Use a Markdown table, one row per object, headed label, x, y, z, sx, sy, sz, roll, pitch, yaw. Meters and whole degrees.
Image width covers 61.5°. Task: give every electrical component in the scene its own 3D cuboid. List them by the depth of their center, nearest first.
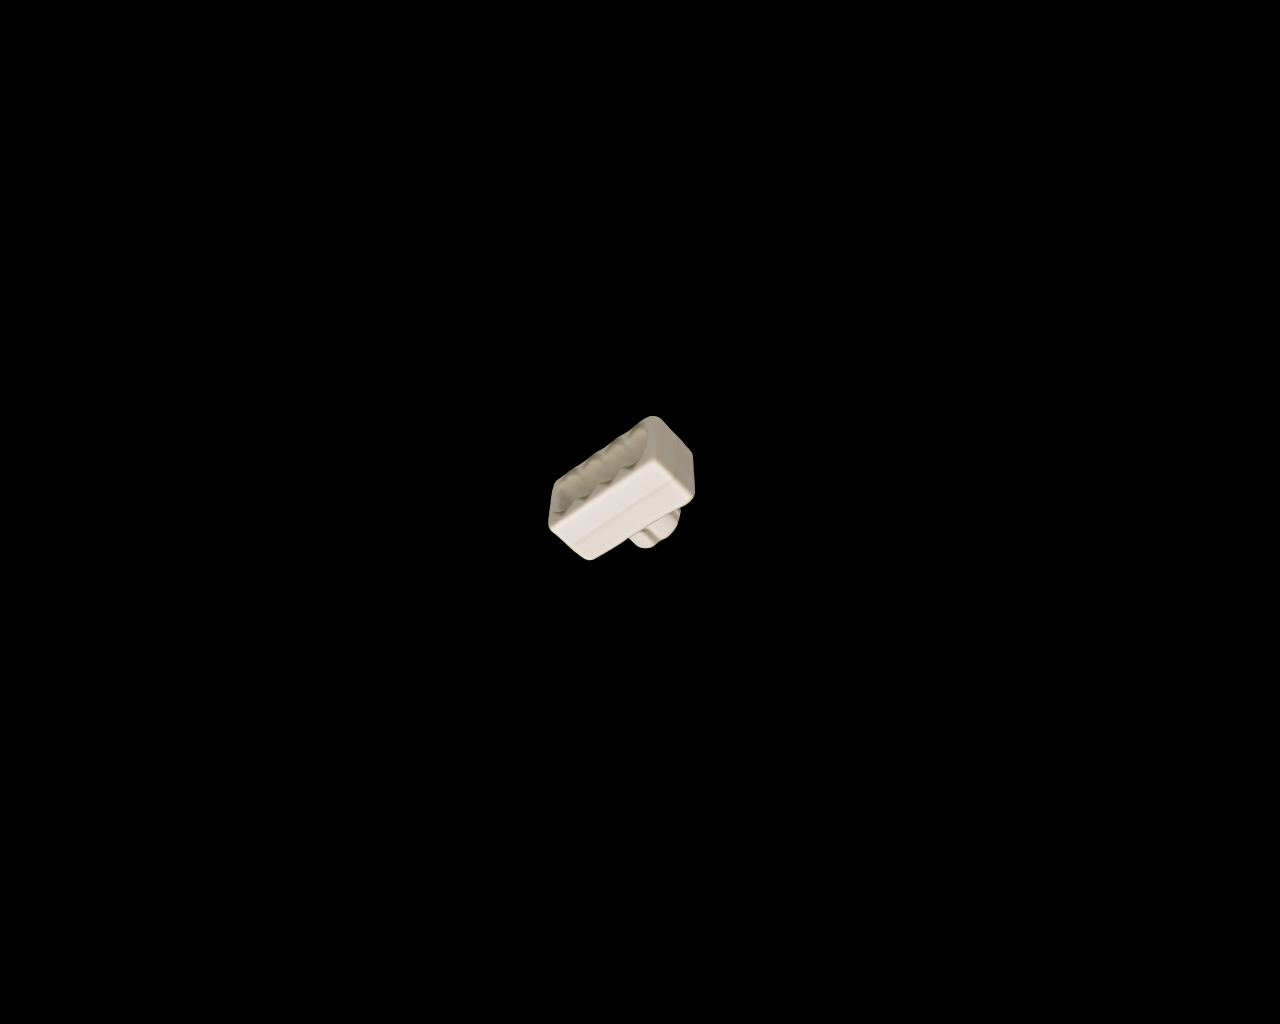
| label | x | y | z | sx | sy | sz | roll | pitch | yaw |
| --- | --- | --- | --- | --- | --- | --- | --- | --- | --- |
| electrical component | 0.001 | -0.003 | 0.650 | 0.083 | 0.047 | 0.075 | -33 | -58 | 24 |
